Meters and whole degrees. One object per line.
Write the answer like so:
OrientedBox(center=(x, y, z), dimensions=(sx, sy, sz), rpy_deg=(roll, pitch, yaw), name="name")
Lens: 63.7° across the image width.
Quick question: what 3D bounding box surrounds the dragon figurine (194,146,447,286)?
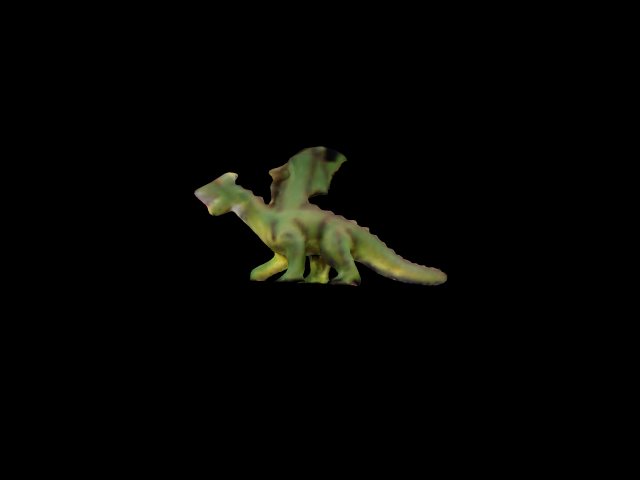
OrientedBox(center=(0.003, -0.043, 0.850), dimensions=(0.410, 0.245, 0.121), rpy_deg=(1, -11, -7), name="dragon figurine")
